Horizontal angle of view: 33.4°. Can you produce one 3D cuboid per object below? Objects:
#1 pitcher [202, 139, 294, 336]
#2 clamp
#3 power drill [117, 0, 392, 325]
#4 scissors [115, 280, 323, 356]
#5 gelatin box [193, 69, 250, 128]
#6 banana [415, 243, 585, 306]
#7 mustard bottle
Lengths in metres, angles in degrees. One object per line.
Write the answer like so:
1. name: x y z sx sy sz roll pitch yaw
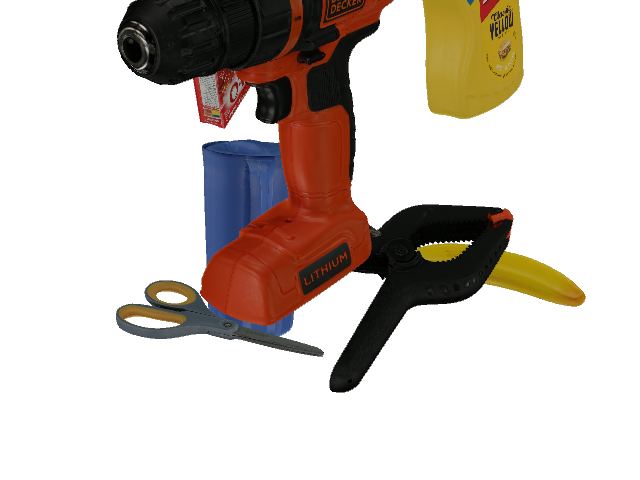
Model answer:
1. pitcher: -0.083 -0.001 1.329 0.145 0.243 0.148 12 16 36
2. clamp: 0.061 0.028 0.814 0.209 0.165 0.036 -15 -41 -14
3. power drill: -0.024 -0.054 0.532 0.057 0.188 0.184 24 37 31
4. scissors: -0.095 0.074 1.037 0.201 0.016 0.096 5 31 0
5. gelatin box: -0.087 -0.162 0.999 0.030 0.089 0.073 15 -39 15
6. banana: 0.170 0.034 1.091 0.198 0.037 0.069 7 36 11
7. mustard bottle: 0.109 -0.192 0.774 0.058 0.191 0.096 18 40 36
